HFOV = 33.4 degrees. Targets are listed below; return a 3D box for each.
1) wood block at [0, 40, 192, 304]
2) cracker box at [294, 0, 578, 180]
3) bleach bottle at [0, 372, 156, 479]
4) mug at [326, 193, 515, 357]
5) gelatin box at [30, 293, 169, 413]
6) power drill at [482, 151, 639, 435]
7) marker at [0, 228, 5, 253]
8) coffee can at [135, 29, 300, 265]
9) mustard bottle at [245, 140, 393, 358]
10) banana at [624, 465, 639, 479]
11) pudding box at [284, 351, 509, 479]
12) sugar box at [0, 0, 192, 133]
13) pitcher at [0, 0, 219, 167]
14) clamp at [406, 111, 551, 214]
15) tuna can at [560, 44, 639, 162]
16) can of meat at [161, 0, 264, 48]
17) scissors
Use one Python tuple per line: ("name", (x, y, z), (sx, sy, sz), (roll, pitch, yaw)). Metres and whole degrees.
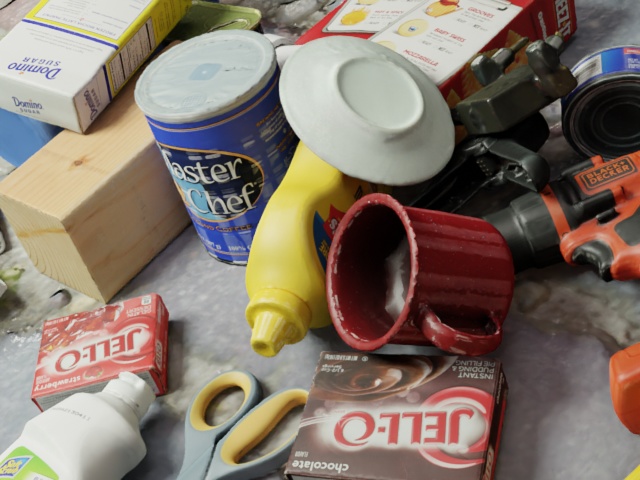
("wood block", (-0.141, -0.060, 0.845), (0.091, 0.090, 0.205), (20, 54, 37))
("cracker box", (0.084, -0.153, 0.872), (0.164, 0.072, 0.213), (21, 54, 39))
("bleach bottle", (-0.172, 0.176, 0.610), (0.103, 0.068, 0.250), (12, 47, 31))
("mug", (0.067, 0.029, 0.633), (0.081, 0.093, 0.117), (7, 26, -31))
("gelatin box", (-0.149, 0.079, 0.734), (0.089, 0.030, 0.073), (-15, 40, 7))
("power drill", (0.178, 0.024, 0.640), (0.184, 0.057, 0.188), (-24, 40, 7))
("marker", (-0.290, -0.027, 0.923), (0.020, 0.020, 0.121), (-26, 40, -7))
("coffee can", (-0.062, -0.066, 0.778), (0.103, 0.140, 0.103), (-12, 40, 10))
("mustard bottle", (-0.004, 0.001, 0.712), (0.058, 0.096, 0.191), (4, 45, 23))
("banana", (0.139, 0.135, 0.534), (0.197, 0.037, 0.070), (-21, 68, -9))
("pudding box", (0.046, 0.110, 0.611), (0.114, 0.039, 0.090), (-2, 42, 20))
("sugar box", (-0.185, -0.165, 0.862), (0.093, 0.048, 0.176), (19, 55, 17))
("pitcher", (-0.217, -0.174, 0.987), (0.145, 0.149, 0.242), (33, 59, 5))
("clamp", (0.109, -0.049, 0.746), (0.120, 0.039, 0.171), (-22, 14, 23))
("tuna can", (0.210, -0.090, 0.736), (0.086, 0.086, 0.033), (-5, 43, 17))
("can of meat", (-0.087, -0.156, 0.935), (0.102, 0.084, 0.057), (17, 51, 36))
("scissors", (-0.090, 0.145, 0.647), (0.201, 0.016, 0.096), (-33, 40, -16))
